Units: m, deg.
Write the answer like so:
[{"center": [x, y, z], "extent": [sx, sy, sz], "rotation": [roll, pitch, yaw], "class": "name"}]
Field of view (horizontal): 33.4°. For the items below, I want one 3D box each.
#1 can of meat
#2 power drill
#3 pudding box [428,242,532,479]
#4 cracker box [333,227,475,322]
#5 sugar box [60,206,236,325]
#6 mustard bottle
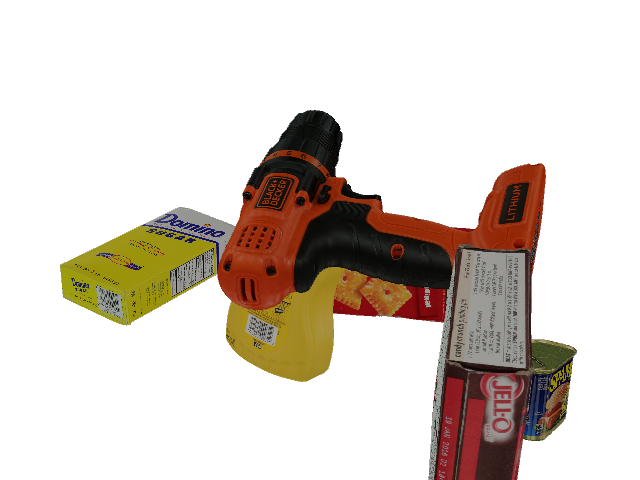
[{"center": [0.240, 0.165, 1.179], "extent": [0.058, 0.084, 0.101], "rotation": [12, 16, 30], "class": "can of meat"}, {"center": [0.044, -0.019, 0.675], "extent": [0.188, 0.057, 0.184], "rotation": [5, 41, 14], "class": "power drill"}, {"center": [0.071, 0.064, 0.470], "extent": [0.039, 0.090, 0.113], "rotation": [6, 26, 5], "class": "pudding box"}, {"center": [0.063, 0.030, 1.145], "extent": [0.214, 0.072, 0.164], "rotation": [5, 14, 9], "class": "cracker box"}, {"center": [-0.170, 0.022, 1.099], "extent": [0.093, 0.048, 0.175], "rotation": [20, 35, 31], "class": "sugar box"}, {"center": [-0.024, 0.013, 0.875], "extent": [0.096, 0.192, 0.058], "rotation": [25, 26, 34], "class": "mustard bottle"}]
